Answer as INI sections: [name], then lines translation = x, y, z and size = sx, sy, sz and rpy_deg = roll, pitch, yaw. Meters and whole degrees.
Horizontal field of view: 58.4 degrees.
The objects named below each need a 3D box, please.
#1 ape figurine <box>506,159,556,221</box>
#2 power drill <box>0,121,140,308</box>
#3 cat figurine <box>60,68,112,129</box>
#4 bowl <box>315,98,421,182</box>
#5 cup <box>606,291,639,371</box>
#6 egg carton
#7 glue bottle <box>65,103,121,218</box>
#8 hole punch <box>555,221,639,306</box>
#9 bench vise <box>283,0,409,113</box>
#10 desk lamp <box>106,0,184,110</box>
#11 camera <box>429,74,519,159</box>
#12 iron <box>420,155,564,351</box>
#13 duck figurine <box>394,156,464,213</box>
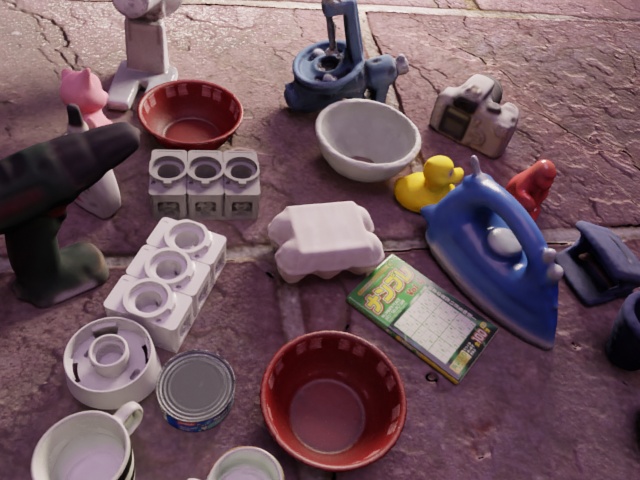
[ape figurine]
translation = 0.338, -0.086, 0.899
size = 0.078, 0.092, 0.076
rpy_deg = -19, 56, -24
[power drill]
translation = -0.305, -0.022, 0.649
size = 0.230, 0.208, 0.075
rpy_deg = -26, 59, -28
[cat figurine]
translation = -0.343, -0.194, 0.843
size = 0.067, 0.118, 0.127
rpy_deg = -12, 54, -19
[bowl]
translation = 0.070, -0.145, 0.909
size = 0.167, 0.075, 0.167
rpy_deg = 5, 50, -6
[cup]
translation = 0.426, 0.127, 0.737
size = 0.118, 0.095, 0.091
rpy_deg = 4, 50, -7
[egg carton]
translation = 0.007, 0.003, 0.778
size = 0.150, 0.069, 0.107
rpy_deg = -7, 52, -16
[glue bottle]
translation = -0.305, -0.106, 0.741
size = 0.078, 0.173, 0.037
rpy_deg = 27, 51, 12
[hole punch]
translation = 0.411, 0.025, 0.821
size = 0.101, 0.091, 0.108
rpy_deg = -10, 53, -18
[bench vise]
translation = 0.047, -0.316, 0.951
size = 0.208, 0.220, 0.121
rpy_deg = -21, 57, -25
[desk lamp]
translation = -0.280, -0.348, 0.920
size = 0.118, 0.213, 0.203
rpy_deg = 5, 50, -6
[camera]
translation = 0.289, -0.238, 1.011
size = 0.143, 0.101, 0.137
rpy_deg = 31, 52, 15
[iron]
translation = 0.253, 0.010, 0.771
size = 0.119, 0.141, 0.257
rpy_deg = -20, 57, -24
[duck figurine]
translation = 0.169, -0.092, 0.876
size = 0.104, 0.086, 0.077
rpy_deg = 2, 50, -9
